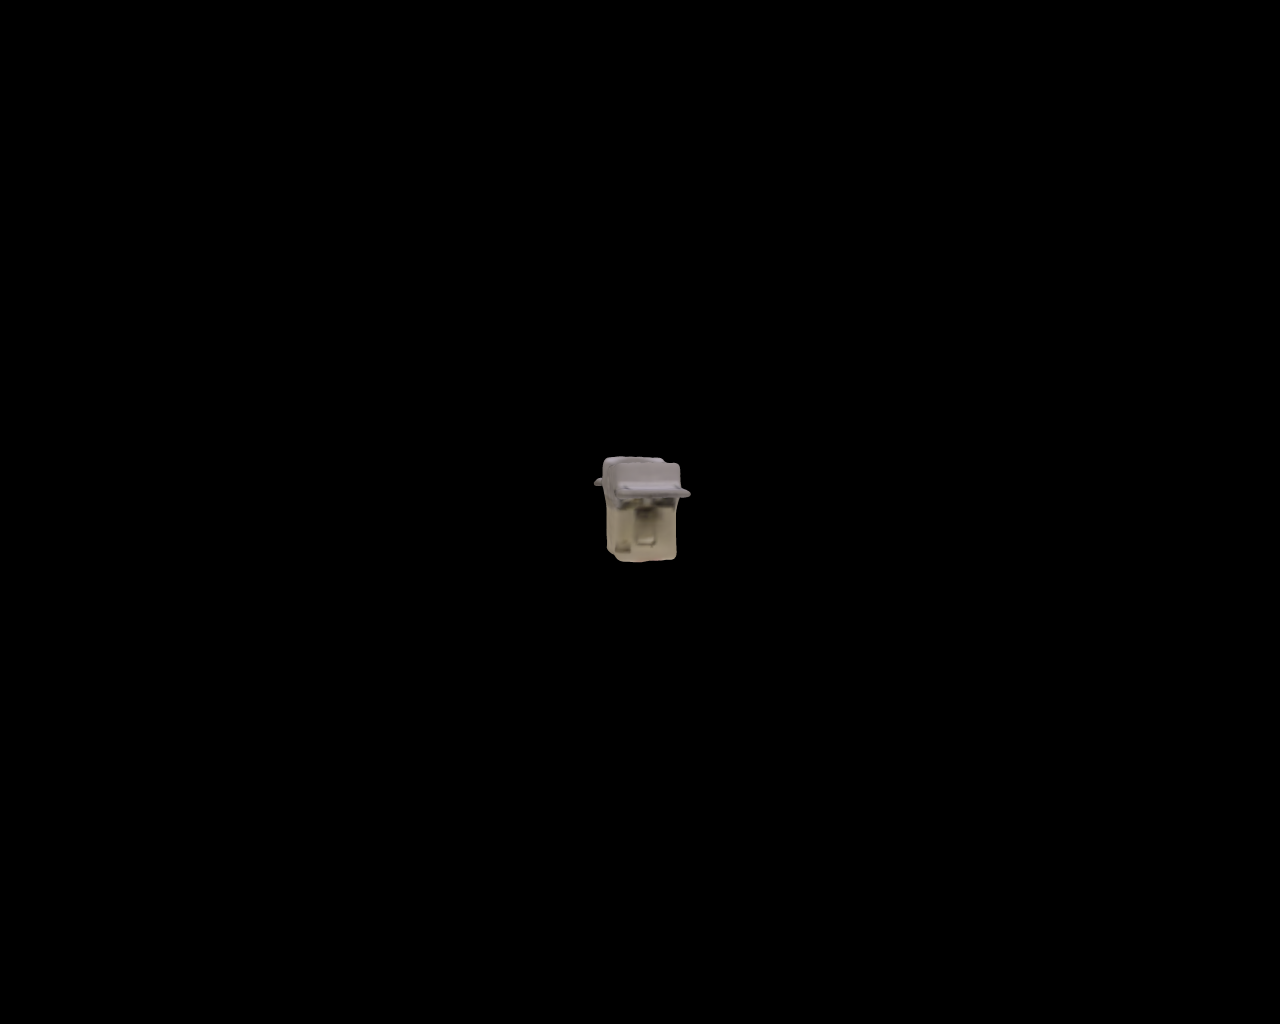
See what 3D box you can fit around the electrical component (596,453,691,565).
[{"bbox_3d":[0.001,-0.003,0.650,0.042,0.063,0.081,-1,7,-11],"label":"electrical component"}]
